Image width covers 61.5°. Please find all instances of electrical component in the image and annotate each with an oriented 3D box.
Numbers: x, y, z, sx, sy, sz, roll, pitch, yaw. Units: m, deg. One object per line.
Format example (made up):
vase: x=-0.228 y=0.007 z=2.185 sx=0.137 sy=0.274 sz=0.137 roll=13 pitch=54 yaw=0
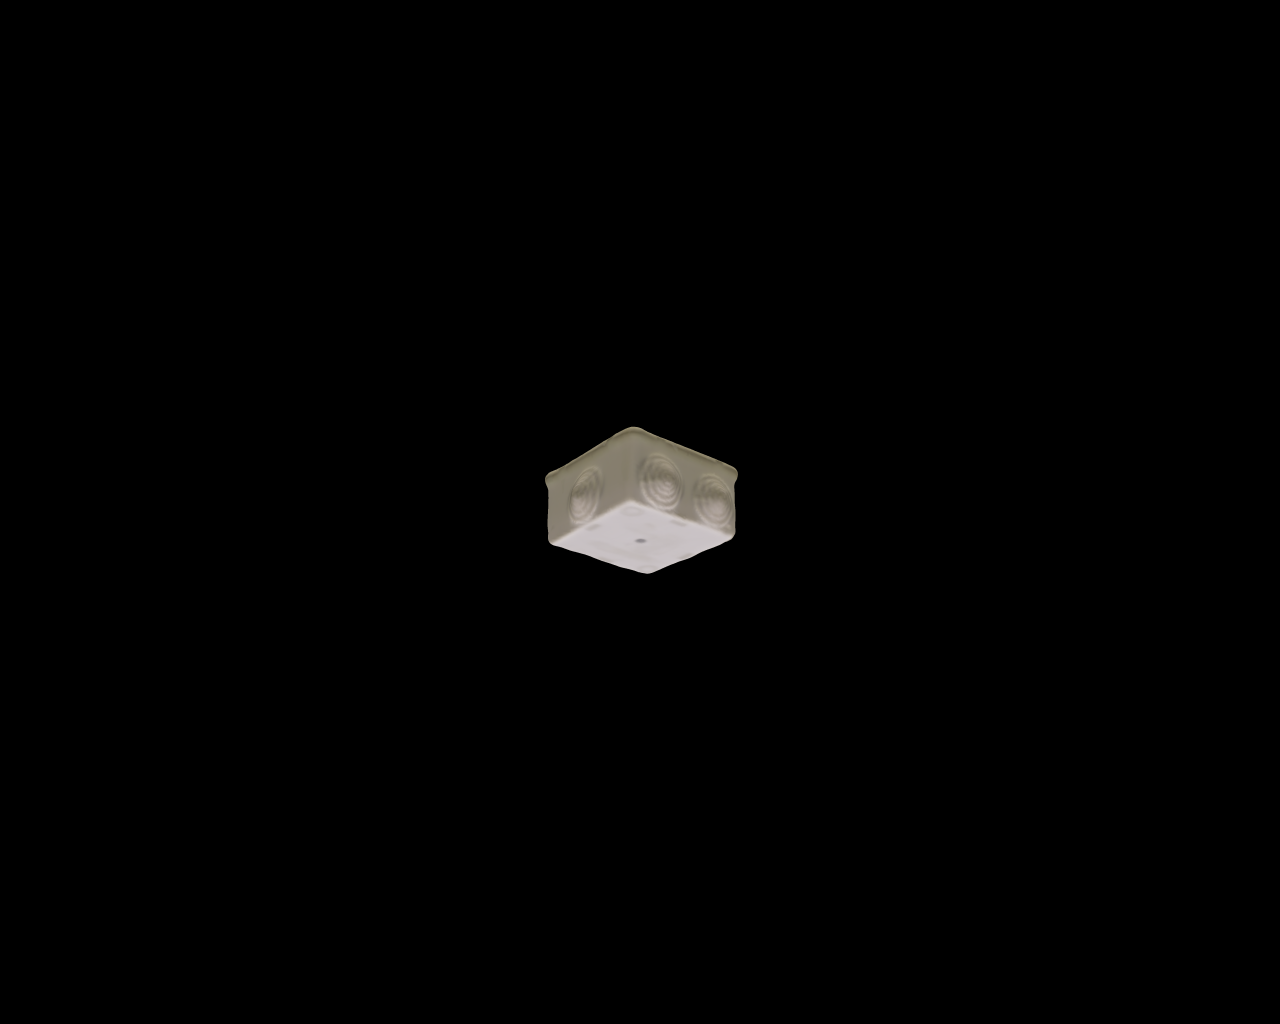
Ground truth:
electrical component: x=0.001 y=-0.003 z=0.650 sx=0.100 sy=0.048 sz=0.099 roll=20 pitch=-32 yaw=-36
